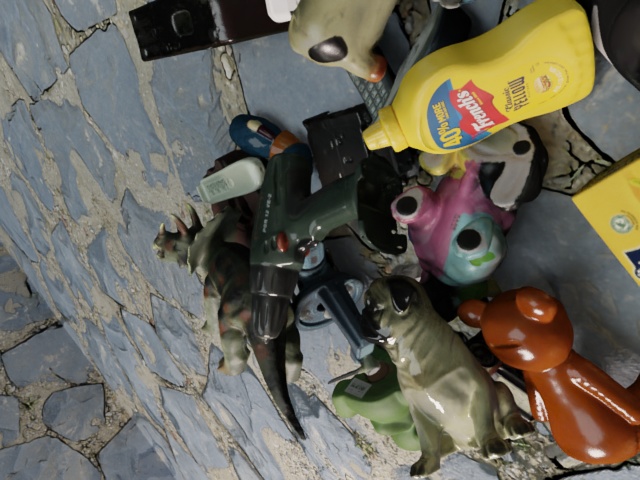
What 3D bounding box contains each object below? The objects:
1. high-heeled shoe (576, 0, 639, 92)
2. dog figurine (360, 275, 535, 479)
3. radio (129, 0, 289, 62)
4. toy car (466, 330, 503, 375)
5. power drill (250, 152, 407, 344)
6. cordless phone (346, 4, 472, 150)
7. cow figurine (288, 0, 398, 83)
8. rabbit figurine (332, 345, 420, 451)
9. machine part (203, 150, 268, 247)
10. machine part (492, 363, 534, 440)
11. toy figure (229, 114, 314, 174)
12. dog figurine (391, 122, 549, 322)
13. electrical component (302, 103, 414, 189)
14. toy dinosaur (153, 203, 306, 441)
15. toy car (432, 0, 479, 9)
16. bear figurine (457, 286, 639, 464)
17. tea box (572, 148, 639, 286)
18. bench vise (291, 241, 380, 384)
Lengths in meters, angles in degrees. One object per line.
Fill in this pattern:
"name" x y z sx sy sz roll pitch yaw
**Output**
"high-heeled shoe" 0.240 -0.117 0.362 0.249 0.145 0.086 42 139 18
"dog figurine" 0.127 0.126 0.566 0.121 0.172 0.190 -24 71 16
"radio" -0.139 -0.284 0.691 0.230 0.131 0.073 9 119 46
"toy car" 0.187 0.148 0.658 0.053 0.089 0.202 46 140 16
"power drill" -0.001 -0.002 0.623 0.207 0.086 0.232 -17 66 47
"cordless phone" 0.078 -0.202 0.557 0.184 0.089 0.146 65 148 25
"cow figurine" 0.028 -0.249 0.468 0.194 0.127 0.086 -67 32 26
"rabbit figurine" 0.130 0.249 0.802 0.159 0.121 0.170 -3 131 42
"machine part" -0.120 -0.060 0.891 0.180 0.056 0.179 28 135 33
"machine part" 0.237 0.219 0.694 0.084 0.039 0.138 29 133 22
"toy figure" -0.065 -0.136 0.773 0.155 0.064 0.057 30 98 26
"dog figurine" 0.162 -0.008 0.575 0.109 0.191 0.219 29 169 30
"electrical component" 0.051 -0.108 0.661 0.134 0.058 0.114 2 118 49
"toy dinosaur" -0.107 0.077 0.763 0.405 0.131 0.191 36 136 47
"toy car" 0.137 -0.246 0.419 0.109 0.161 0.103 50 -173 -2
"bear figurine" 0.240 0.114 0.531 0.196 0.132 0.120 56 144 0
"tea box" 0.305 -0.001 0.434 0.169 0.068 0.098 53 143 6
"bench vise" 0.015 0.077 0.763 0.241 0.129 0.223 56 155 33
